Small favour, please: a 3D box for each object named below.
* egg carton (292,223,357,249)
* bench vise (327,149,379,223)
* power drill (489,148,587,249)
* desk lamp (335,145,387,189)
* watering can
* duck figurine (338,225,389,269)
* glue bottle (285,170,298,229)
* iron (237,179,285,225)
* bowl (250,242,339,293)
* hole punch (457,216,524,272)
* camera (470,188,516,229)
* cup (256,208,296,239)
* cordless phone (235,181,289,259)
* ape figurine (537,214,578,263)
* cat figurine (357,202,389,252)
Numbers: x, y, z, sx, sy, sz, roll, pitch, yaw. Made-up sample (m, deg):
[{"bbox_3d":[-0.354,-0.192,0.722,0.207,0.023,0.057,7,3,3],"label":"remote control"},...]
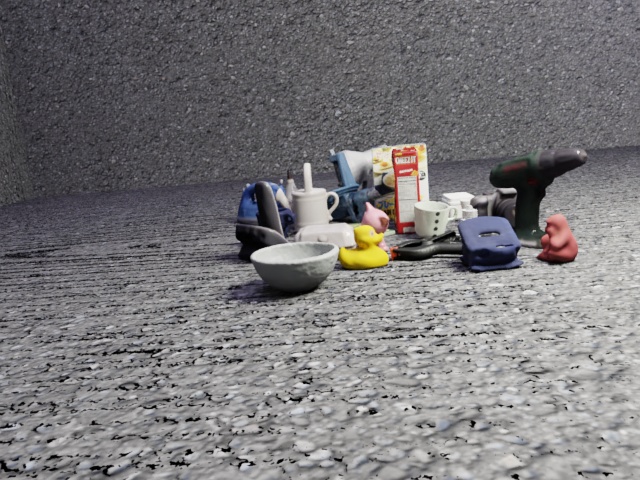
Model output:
[{"bbox_3d":[0.012,0.005,1.311,0.150,0.069,0.107,-4,12,7],"label":"egg carton"},{"bbox_3d":[0.092,-0.164,1.712,0.206,0.220,0.122,1,13,28],"label":"bench vise"},{"bbox_3d":[0.467,-0.092,1.230,0.076,0.208,0.228,-13,14,-32],"label":"power drill"},{"bbox_3d":[0.156,-0.191,1.827,0.203,0.214,0.117,-7,12,-9],"label":"desk lamp"},{"bbox_3d":[-0.039,-0.120,1.623,0.173,0.194,0.100,-9,13,-18],"label":"watering can"},{"bbox_3d":[0.089,0.013,1.198,0.104,0.086,0.077,-5,12,1],"label":"duck figurine"},{"bbox_3d":[-0.084,-0.124,1.715,0.037,0.173,0.078,-3,12,13],"label":"glue bottle"},{"bbox_3d":[-0.192,-0.125,1.846,0.257,0.141,0.119,5,16,42],"label":"iron"},{"bbox_3d":[-0.045,0.055,1.080,0.167,0.075,0.167,-5,12,1],"label":"bowl"},{"bbox_3d":[0.330,0.006,1.112,0.108,0.091,0.101,-6,12,-2],"label":"hole punch"},{"bbox_3d":[0.456,-0.079,1.434,0.143,0.101,0.137,-5,12,4],"label":"camera"},{"bbox_3d":[-0.104,-0.030,1.468,0.117,0.095,0.092,4,15,39],"label":"cup"},{"bbox_3d":[-0.140,-0.047,1.344,0.094,0.185,0.147,-16,16,-42],"label":"cordless phone"},{"bbox_3d":[0.455,-0.005,1.102,0.076,0.092,0.078,1,13,26],"label":"ape figurine"},{"bbox_3d":[0.121,-0.032,1.317,0.067,0.118,0.127,-7,12,-7],"label":"cat figurine"}]
